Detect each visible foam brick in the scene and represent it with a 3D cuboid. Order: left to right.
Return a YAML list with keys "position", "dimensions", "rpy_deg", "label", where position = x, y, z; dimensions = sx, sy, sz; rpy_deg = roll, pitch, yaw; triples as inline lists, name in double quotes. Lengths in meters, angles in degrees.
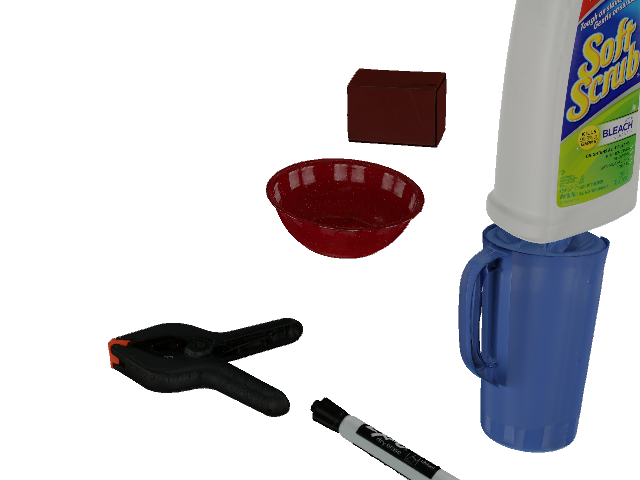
- position: [0.065, -0.112, 0.902]
  dimensions: [0.078, 0.051, 0.053]
  rpy_deg: [5, 26, 14]
  label: "foam brick"

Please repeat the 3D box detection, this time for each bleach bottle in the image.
- position: [0.157, -0.129, 0.666]
  dimensions: [0.102, 0.251, 0.068]
  rpy_deg: [-18, 32, -24]
  label: "bleach bottle"

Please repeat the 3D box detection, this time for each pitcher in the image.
- position: [0.228, 0.106, 1.168]
  dimensions: [0.149, 0.243, 0.145]
  rpy_deg: [5, 18, 12]
  label: "pitcher"

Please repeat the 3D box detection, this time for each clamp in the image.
- position: [-0.096, 0.099, 0.936]
  dimensions: [0.171, 0.039, 0.120]
  rpy_deg: [10, 27, 10]
  label: "clamp"

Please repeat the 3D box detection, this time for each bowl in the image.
- position: [0.023, -0.027, 1.096]
  dimensions: [0.162, 0.055, 0.162]
  rpy_deg: [3, 29, -2]
  label: "bowl"

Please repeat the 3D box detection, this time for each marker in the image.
- position: [0.042, 0.144, 0.743]
  dimensions: [0.121, 0.020, 0.020]
  rpy_deg: [28, 14, 28]
  label: "marker"

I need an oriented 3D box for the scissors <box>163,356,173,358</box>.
- position: [-0.117, 0.126, 1.161]
  dimensions: [0.201, 0.016, 0.096]
  rpy_deg: [0, 27, -20]
  label: "scissors"
